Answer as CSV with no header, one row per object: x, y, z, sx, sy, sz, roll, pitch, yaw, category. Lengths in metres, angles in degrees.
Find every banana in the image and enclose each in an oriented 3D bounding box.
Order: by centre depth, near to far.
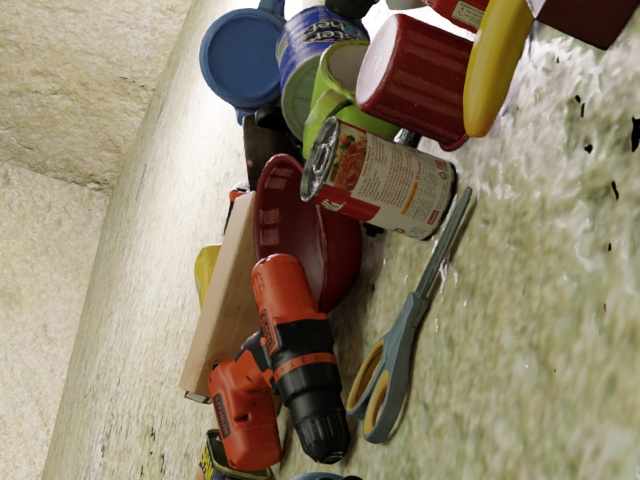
0.143,-0.167,0.743,0.069,0.037,0.198,-96,29,-59,banana

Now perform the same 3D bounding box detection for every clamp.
-0.012,-0.107,1.134,0.039,0.120,0.171,-26,12,20,clamp
-0.101,-0.004,1.307,0.210,0.036,0.164,106,176,-76,clamp

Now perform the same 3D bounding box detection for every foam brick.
0.160,-0.164,0.656,0.078,0.053,0.051,-92,26,-51,foam brick

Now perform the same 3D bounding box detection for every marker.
0.066,-0.058,0.912,0.020,0.020,0.121,-124,54,-71,marker

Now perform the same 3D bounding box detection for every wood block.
-0.065,0.064,1.081,0.091,0.090,0.206,171,117,-72,wood block

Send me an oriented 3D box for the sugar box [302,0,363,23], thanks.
0.011,-0.271,1.200,0.093,0.048,0.176,152,118,-68,sugar box

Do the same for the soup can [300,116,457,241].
0.044,-0.046,0.815,0.069,0.102,0.068,-162,90,-74,soup can

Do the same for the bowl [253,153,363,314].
-0.006,0.001,0.959,0.162,0.055,0.162,174,90,-65,bowl

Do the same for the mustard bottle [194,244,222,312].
-0.105,0.104,1.186,0.096,0.058,0.191,98,165,-51,mustard bottle

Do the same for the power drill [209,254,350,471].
-0.036,0.131,0.921,0.188,0.057,0.184,123,139,-50,power drill

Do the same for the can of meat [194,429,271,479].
-0.091,0.241,1.027,0.102,0.057,0.084,-135,62,-73,can of meat

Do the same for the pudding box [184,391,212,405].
-0.123,0.131,1.289,0.090,0.039,0.113,129,156,-50,pudding box

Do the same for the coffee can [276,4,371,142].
0.010,-0.165,1.069,0.140,0.102,0.103,-99,31,-59,coffee can

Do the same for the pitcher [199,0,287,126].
-0.075,-0.223,1.263,0.145,0.149,0.243,-28,6,4,pitcher

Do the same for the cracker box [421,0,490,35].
0.139,-0.277,0.823,0.164,0.072,0.214,-108,40,-64,cracker box

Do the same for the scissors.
0.067,0.065,0.769,0.096,0.016,0.202,-93,26,-56,scissors

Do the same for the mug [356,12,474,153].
0.077,-0.126,0.838,0.117,0.081,0.093,-160,89,-74,mug
